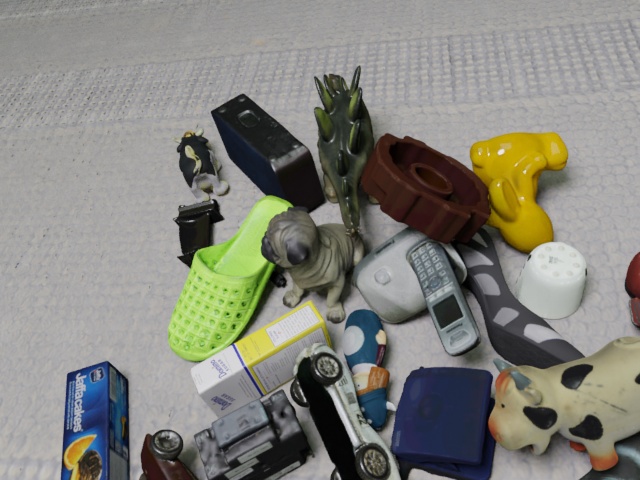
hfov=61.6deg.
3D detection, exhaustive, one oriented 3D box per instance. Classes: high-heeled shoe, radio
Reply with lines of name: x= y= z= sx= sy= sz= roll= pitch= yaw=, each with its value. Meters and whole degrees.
high-heeled shoe: x=0.259 y=0.072 z=0.698 sx=0.249 sy=0.086 sz=0.145 roll=28 pitch=67 yaw=39
radio: x=-0.093 y=-0.147 z=0.922 sx=0.073 sy=0.131 sz=0.230 roll=-36 pitch=53 yaw=-15

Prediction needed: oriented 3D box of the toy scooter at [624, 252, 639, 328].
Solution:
toy scooter: x=0.419 y=0.065 z=0.645 sx=0.075 sy=0.135 sz=0.184 roll=6 pitch=52 yaw=18

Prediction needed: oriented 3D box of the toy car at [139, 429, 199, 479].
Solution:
toy car: x=-0.145 y=0.301 z=0.602 sx=0.053 sy=0.089 sz=0.202 roll=-9 pitch=38 yaw=-41

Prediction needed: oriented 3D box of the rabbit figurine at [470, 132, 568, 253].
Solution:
rabbit figurine: x=0.286 y=-0.065 z=0.776 sx=0.162 sy=0.122 sz=0.173 roll=-1 pitch=75 yaw=-35

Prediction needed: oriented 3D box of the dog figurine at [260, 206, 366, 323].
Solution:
dog figurine: x=0.001 y=0.000 z=0.746 sx=0.121 sy=0.190 sz=0.172 roll=7 pitch=52 yaw=16

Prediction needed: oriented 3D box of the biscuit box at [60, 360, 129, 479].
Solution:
biscuit box: x=-0.283 y=0.258 z=0.680 sx=0.063 sy=0.059 sz=0.203 roll=-17 pitch=50 yaw=-2

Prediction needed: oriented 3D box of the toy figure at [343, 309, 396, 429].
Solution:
toy figure: x=0.058 y=0.163 z=0.689 sx=0.058 sy=0.064 sz=0.154 roll=10 pitch=46 yaw=-11

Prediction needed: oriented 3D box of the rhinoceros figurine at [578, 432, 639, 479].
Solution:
rhinoceros figurine: x=0.293 y=0.271 z=0.543 sx=0.112 sy=0.073 sz=0.190 roll=30 pitch=62 yaw=29

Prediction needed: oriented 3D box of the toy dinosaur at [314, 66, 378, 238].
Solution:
toy dinosaur: x=0.041 y=-0.147 z=0.853 sx=0.105 sy=0.198 sz=0.472 roll=-12 pitch=48 yaw=6

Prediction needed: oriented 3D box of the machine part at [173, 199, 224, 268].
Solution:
machine part: x=-0.205 y=-0.014 z=0.899 sx=0.084 sy=0.039 sz=0.139 roll=-7 pitch=49 yaw=-1

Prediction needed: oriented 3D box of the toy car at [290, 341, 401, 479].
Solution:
toy car: x=0.025 y=0.214 z=0.626 sx=0.056 sy=0.073 sz=0.202 roll=-4 pitch=53 yaw=-37

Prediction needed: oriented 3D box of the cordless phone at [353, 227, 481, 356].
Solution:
cordless phone: x=0.129 y=0.081 z=0.693 sx=0.146 sy=0.088 sz=0.184 roll=-38 pitch=44 yaw=27

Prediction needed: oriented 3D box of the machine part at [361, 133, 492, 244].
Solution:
machine part: x=0.136 y=-0.067 z=0.693 sx=0.179 sy=0.056 sz=0.179 roll=21 pitch=33 yaw=-14

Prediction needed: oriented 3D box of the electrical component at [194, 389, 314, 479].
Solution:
electrical component: x=-0.073 y=0.231 z=0.611 sx=0.115 sy=0.134 sz=0.058 roll=-26 pitch=52 yaw=-12

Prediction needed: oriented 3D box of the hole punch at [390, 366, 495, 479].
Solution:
hole punch: x=0.144 y=0.206 z=0.619 sx=0.116 sy=0.092 sz=0.142 roll=6 pitch=57 yaw=21

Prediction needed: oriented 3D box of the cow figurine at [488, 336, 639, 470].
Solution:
cow figurine: x=0.267 y=0.160 z=0.553 sx=0.195 sy=0.085 sz=0.127 roll=-27 pitch=90 yaw=3

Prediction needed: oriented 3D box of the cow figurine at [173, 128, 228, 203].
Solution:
cow figurine: x=-0.228 y=-0.152 z=0.976 sx=0.068 sy=0.098 sz=0.167 roll=-25 pitch=51 yaw=-1
